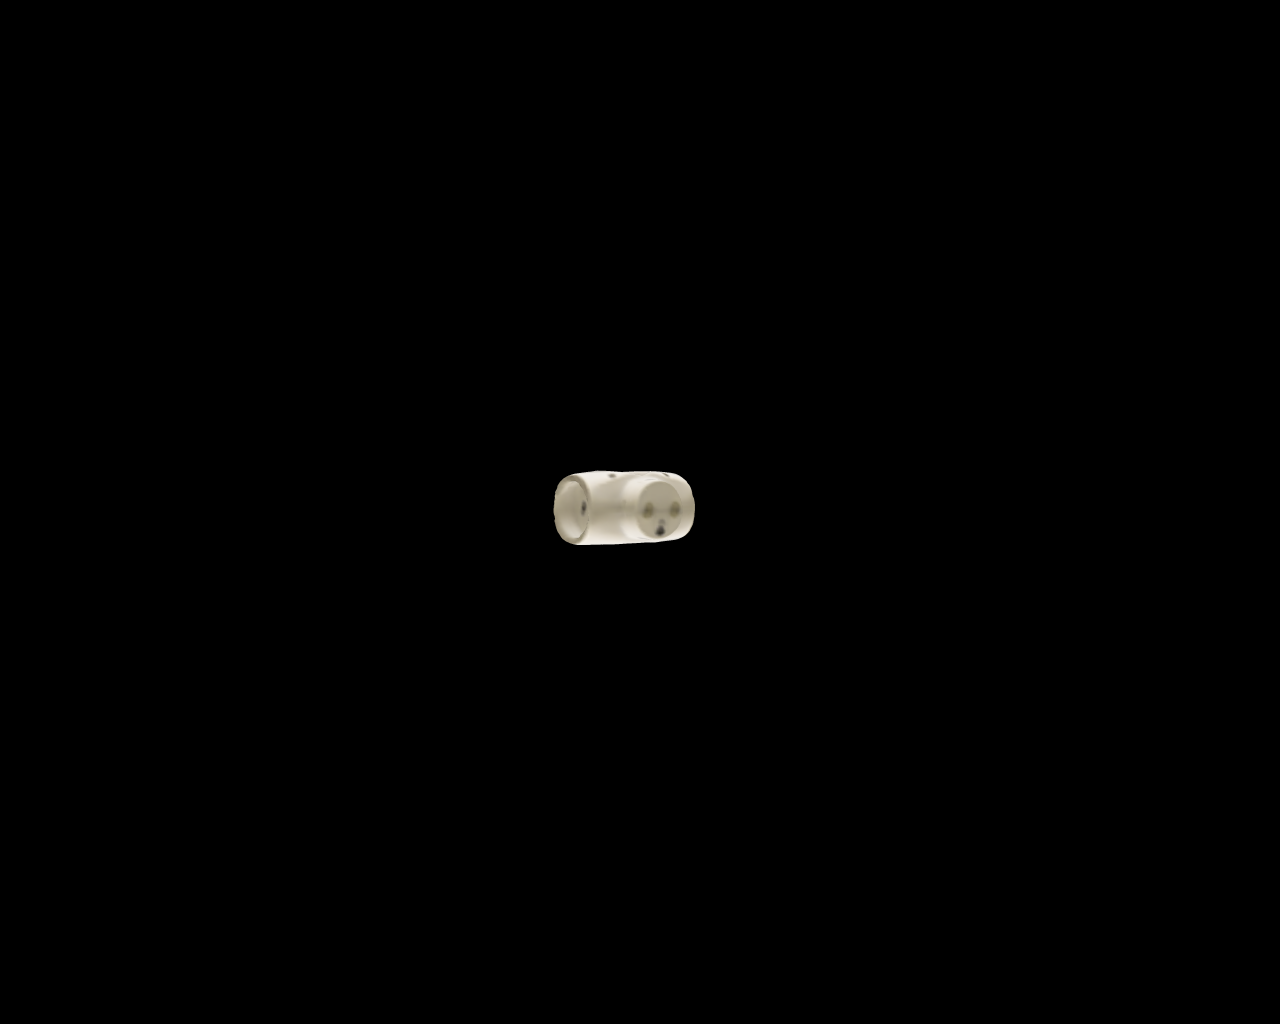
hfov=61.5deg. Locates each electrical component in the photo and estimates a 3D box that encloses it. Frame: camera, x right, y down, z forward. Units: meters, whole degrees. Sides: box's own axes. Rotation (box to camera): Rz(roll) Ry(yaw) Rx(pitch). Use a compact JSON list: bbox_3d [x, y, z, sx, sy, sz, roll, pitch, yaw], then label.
[{"bbox_3d":[0.001,-0.003,0.650,0.077,0.043,0.079,-1,3,-34],"label":"electrical component"}]
